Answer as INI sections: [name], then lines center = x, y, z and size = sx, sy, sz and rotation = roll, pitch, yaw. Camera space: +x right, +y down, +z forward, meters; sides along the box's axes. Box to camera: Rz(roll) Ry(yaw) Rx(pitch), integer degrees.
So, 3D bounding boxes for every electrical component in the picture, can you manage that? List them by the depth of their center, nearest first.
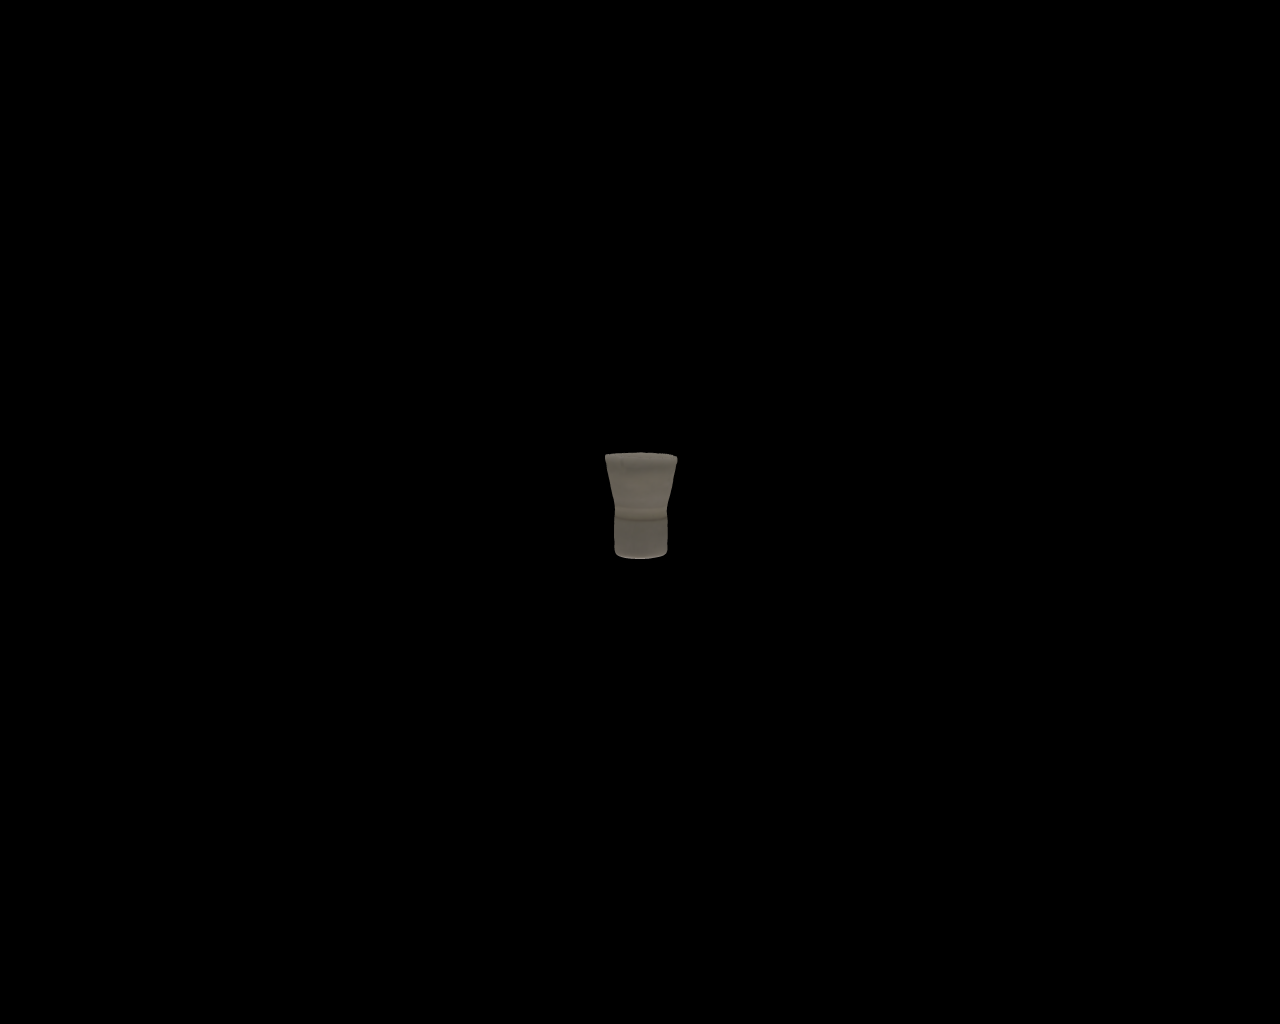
[electrical component]
center = 0.001, -0.003, 0.650
size = 0.044, 0.065, 0.044
rotation = 0, 7, 0
